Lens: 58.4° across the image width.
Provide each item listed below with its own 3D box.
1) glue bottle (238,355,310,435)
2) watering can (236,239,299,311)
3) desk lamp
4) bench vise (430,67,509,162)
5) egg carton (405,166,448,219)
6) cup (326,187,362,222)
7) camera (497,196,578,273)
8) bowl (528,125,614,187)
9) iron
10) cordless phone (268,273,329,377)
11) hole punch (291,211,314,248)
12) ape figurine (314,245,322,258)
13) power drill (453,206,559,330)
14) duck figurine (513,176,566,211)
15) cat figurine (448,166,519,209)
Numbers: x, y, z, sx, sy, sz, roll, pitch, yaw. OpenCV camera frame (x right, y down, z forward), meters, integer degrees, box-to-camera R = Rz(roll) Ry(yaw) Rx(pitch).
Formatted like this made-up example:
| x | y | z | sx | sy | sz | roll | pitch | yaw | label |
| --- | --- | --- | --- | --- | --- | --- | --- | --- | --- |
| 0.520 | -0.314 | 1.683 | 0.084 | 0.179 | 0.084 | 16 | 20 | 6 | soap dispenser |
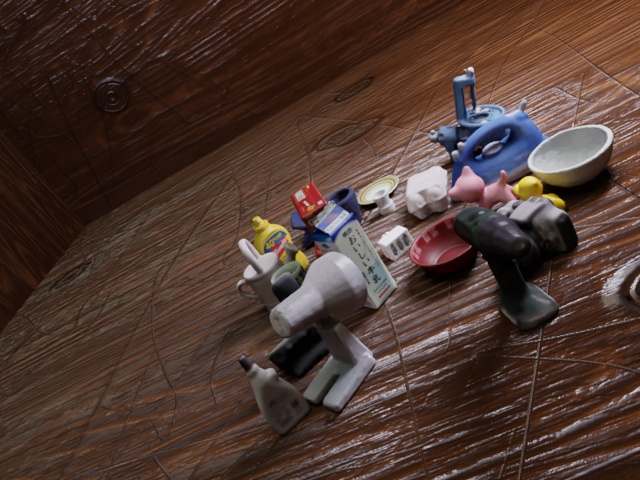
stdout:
| x | y | z | sx | sy | sz | roll | pitch | yaw | label |
| --- | --- | --- | --- | --- | --- | --- | --- | --- | --- |
| -0.091 | 0.264 | 1.013 | 0.078 | 0.173 | 0.037 | -40 | 25 | -12 | glue bottle |
| -0.130 | 0.070 | 1.391 | 0.173 | 0.194 | 0.100 | -41 | 26 | -16 | watering can |
| 0.013 | 0.158 | 1.031 | 0.117 | 0.214 | 0.203 | -1 | 40 | 50 | desk lamp |
| 0.366 | -0.310 | 1.446 | 0.207 | 0.220 | 0.121 | -27 | 25 | 14 | bench vise |
| 0.264 | -0.119 | 1.404 | 0.107 | 0.069 | 0.150 | -22 | 27 | 24 | egg carton |
| 0.061 | -0.079 | 1.550 | 0.117 | 0.095 | 0.092 | -6 | 37 | 46 | cup |
| 0.365 | -0.010 | 1.043 | 0.137 | 0.101 | 0.142 | -41 | 25 | -15 | camera |
| 0.514 | -0.158 | 1.161 | 0.167 | 0.075 | 0.167 | -27 | 25 | 14 | bowl |
| 0.391 | -0.204 | 1.316 | 0.258 | 0.142 | 0.118 | -29 | 25 | 10 | iron |
| -0.064 | 0.165 | 1.148 | 0.148 | 0.185 | 0.093 | -42 | 26 | -18 | cordless phone |
| -0.022 | -0.049 | 1.603 | 0.101 | 0.091 | 0.108 | -28 | 25 | 13 | hole punch |
| 0.013 | 0.005 | 1.458 | 0.078 | 0.092 | 0.076 | -31 | 25 | 7 | ape figurine |
| 0.296 | 0.038 | 0.909 | 0.075 | 0.209 | 0.229 | -33 | 25 | 1 | power drill |
| 0.424 | -0.084 | 1.124 | 0.077 | 0.086 | 0.104 | -40 | 25 | -14 | duck figurine |
| 0.346 | -0.109 | 1.226 | 0.127 | 0.118 | 0.067 | -18 | 29 | 30 | cat figurine |
